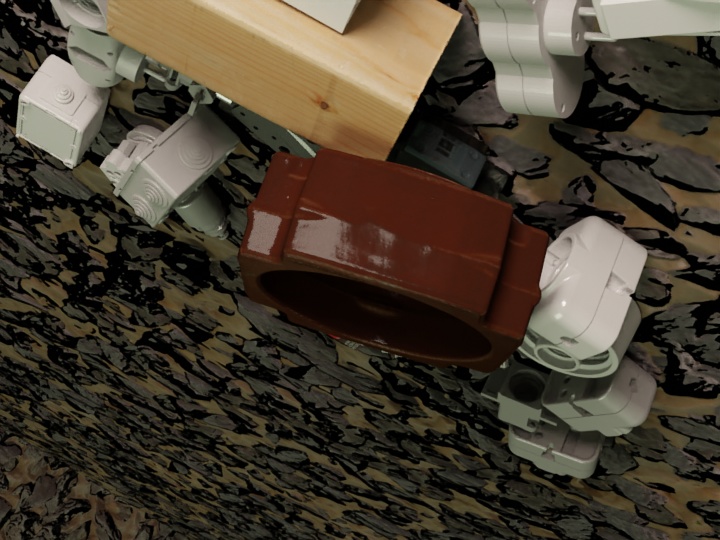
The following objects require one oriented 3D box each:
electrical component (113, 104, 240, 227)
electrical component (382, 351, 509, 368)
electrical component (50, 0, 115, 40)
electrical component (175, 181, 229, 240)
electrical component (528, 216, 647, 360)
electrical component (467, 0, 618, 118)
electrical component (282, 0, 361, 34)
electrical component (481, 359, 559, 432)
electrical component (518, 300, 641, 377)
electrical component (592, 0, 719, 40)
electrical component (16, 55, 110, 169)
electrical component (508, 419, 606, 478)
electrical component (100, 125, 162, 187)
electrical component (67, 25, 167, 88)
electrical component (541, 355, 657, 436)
[{"bbox_3d":[-0.157,-0.090,0.926,0.048,0.099,0.100,46,152,-6],"label":"electrical component"},{"bbox_3d":[0.074,0.050,0.992,0.121,0.063,0.078,3,104,41],"label":"electrical component"},{"bbox_3d":[-0.186,-0.207,0.773,0.081,0.063,0.042,17,154,19],"label":"electrical component"},{"bbox_3d":[-0.153,-0.057,1.048,0.040,0.040,0.078,8,149,35],"label":"electrical component"},{"bbox_3d":[0.167,0.011,0.809,0.059,0.095,0.054,32,154,-11],"label":"electrical component"},{"bbox_3d":[0.112,-0.143,0.622,0.074,0.052,0.138,11,150,30],"label":"electrical component"},{"bbox_3d":[-0.052,-0.220,0.625,0.150,0.061,0.089,29,154,-4],"label":"electrical component"},{"bbox_3d":[0.167,0.130,1.088,0.081,0.042,0.063,22,149,16],"label":"electrical component"},{"bbox_3d":[0.177,0.050,0.914,0.108,0.060,0.108,22,154,11],"label":"electrical component"},{"bbox_3d":[0.165,-0.155,0.540,0.096,0.061,0.061,9,149,33],"label":"electrical component"},{"bbox_3d":[-0.264,-0.146,0.962,0.062,0.061,0.096,30,154,-8],"label":"electrical component"},{"bbox_3d":[0.206,0.177,1.131,0.095,0.053,0.059,19,153,17],"label":"electrical component"},{"bbox_3d":[-0.203,-0.100,0.997,0.048,0.055,0.066,10,150,31],"label":"electrical component"},{"bbox_3d":[-0.189,-0.175,0.859,0.079,0.043,0.077,28,154,-4],"label":"electrical component"},{"bbox_3d":[0.224,0.116,0.999,0.059,0.053,0.095,37,153,-20],"label":"electrical component"}]
